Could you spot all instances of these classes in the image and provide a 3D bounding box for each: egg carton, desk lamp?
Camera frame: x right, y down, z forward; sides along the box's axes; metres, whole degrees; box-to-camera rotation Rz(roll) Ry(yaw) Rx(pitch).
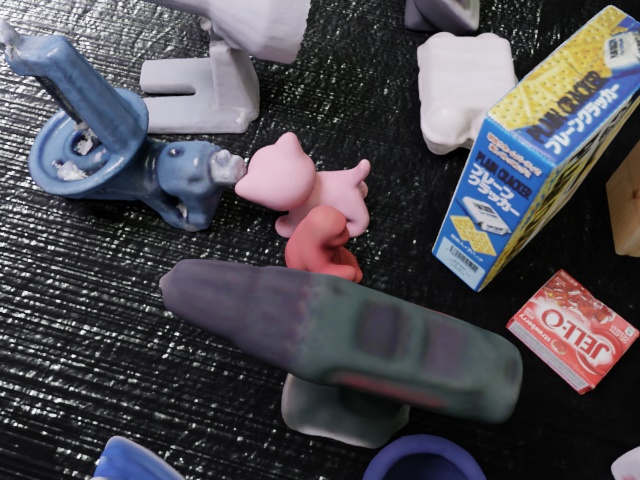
[{"bbox_3d":[0.160,-0.161,0.626,0.107,0.069,0.150,1,62,0],"label":"egg carton"},{"bbox_3d":[-0.104,-0.205,0.566,0.203,0.213,0.118,-2,62,-2],"label":"desk lamp"}]

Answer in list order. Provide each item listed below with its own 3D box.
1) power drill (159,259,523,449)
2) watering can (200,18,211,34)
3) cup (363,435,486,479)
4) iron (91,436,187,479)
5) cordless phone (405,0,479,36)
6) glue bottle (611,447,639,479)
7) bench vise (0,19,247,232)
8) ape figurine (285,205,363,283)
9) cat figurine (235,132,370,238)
[{"bbox_3d":[0.014,0.090,0.415,0.229,0.208,0.075,10,63,5],"label":"power drill"},{"bbox_3d":[-0.084,-0.318,0.636,0.100,0.194,0.173,32,67,15],"label":"watering can"},{"bbox_3d":[0.061,0.205,0.419,0.118,0.095,0.091,-30,66,-15],"label":"cup"},{"bbox_3d":[-0.110,0.236,0.375,0.119,0.141,0.258,-28,66,-14],"label":"iron"},{"bbox_3d":[0.155,-0.345,0.658,0.094,0.185,0.147,3,62,2],"label":"cordless phone"},{"bbox_3d":[0.269,0.173,0.393,0.037,0.173,0.078,-28,66,-14],"label":"glue bottle"},{"bbox_3d":[-0.174,-0.103,0.508,0.207,0.220,0.121,-5,62,-3],"label":"bench vise"},{"bbox_3d":[0.005,0.002,0.527,0.076,0.092,0.078,4,62,2],"label":"ape figurine"},{"bbox_3d":[-0.013,-0.055,0.542,0.128,0.118,0.067,-4,62,-2],"label":"cat figurine"}]
